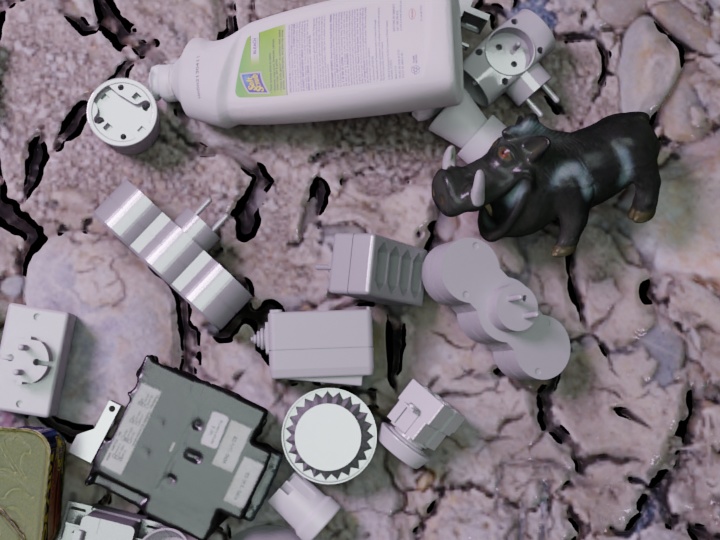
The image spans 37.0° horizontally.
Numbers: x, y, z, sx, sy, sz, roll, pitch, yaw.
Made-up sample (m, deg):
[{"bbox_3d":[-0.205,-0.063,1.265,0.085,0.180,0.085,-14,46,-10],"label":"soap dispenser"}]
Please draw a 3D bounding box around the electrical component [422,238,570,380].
[{"bbox_3d":[0.116,0.031,0.850,0.138,0.074,0.052,46,71,-11],"label":"electrical component"}]

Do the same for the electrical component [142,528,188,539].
[{"bbox_3d":[-0.140,0.233,0.826,0.043,0.081,0.043,-5,56,8],"label":"electrical component"}]

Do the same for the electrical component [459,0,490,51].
[{"bbox_3d":[0.063,-0.208,0.900,0.081,0.042,0.063,22,85,-1],"label":"electrical component"}]

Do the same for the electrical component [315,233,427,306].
[{"bbox_3d":[0.000,0.000,0.864,0.076,0.083,0.047,2,83,34],"label":"electrical component"}]

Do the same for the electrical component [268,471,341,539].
[{"bbox_3d":[-0.045,0.187,0.856,0.046,0.040,0.040,42,83,6],"label":"electrical component"}]

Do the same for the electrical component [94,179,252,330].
[{"bbox_3d":[-0.138,-0.025,0.862,0.138,0.052,0.073,43,83,0],"label":"electrical component"}]

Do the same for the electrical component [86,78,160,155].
[{"bbox_3d":[-0.189,-0.122,0.870,0.055,0.047,0.055,0,85,-4],"label":"electrical component"}]

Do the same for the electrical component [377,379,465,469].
[{"bbox_3d":[0.047,0.125,0.861,0.048,0.066,0.055,39,91,35],"label":"electrical component"}]

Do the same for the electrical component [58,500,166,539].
[{"bbox_3d":[-0.204,0.247,0.826,0.079,0.063,0.121,15,84,-3],"label":"electrical component"}]

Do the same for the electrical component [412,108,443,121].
[{"bbox_3d":[0.046,-0.158,0.893,0.062,0.048,0.048,43,83,8],"label":"electrical component"}]

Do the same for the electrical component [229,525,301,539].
[{"bbox_3d":[-0.070,0.259,0.846,0.099,0.064,0.099,-2,98,-11],"label":"electrical component"}]

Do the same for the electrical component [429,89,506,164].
[{"bbox_3d":[0.091,-0.116,0.891,0.055,0.045,0.045,42,83,0],"label":"electrical component"}]

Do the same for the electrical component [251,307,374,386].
[{"bbox_3d":[-0.038,0.063,0.856,0.096,0.061,0.061,-2,84,-4],"label":"electrical component"}]

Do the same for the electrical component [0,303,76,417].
[{"bbox_3d":[-0.257,0.070,0.833,0.047,0.076,0.083,10,84,-5],"label":"electrical component"}]

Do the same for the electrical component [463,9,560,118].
[{"bbox_3d":[0.133,-0.164,0.899,0.077,0.044,0.079,-41,89,-7],"label":"electrical component"}]
